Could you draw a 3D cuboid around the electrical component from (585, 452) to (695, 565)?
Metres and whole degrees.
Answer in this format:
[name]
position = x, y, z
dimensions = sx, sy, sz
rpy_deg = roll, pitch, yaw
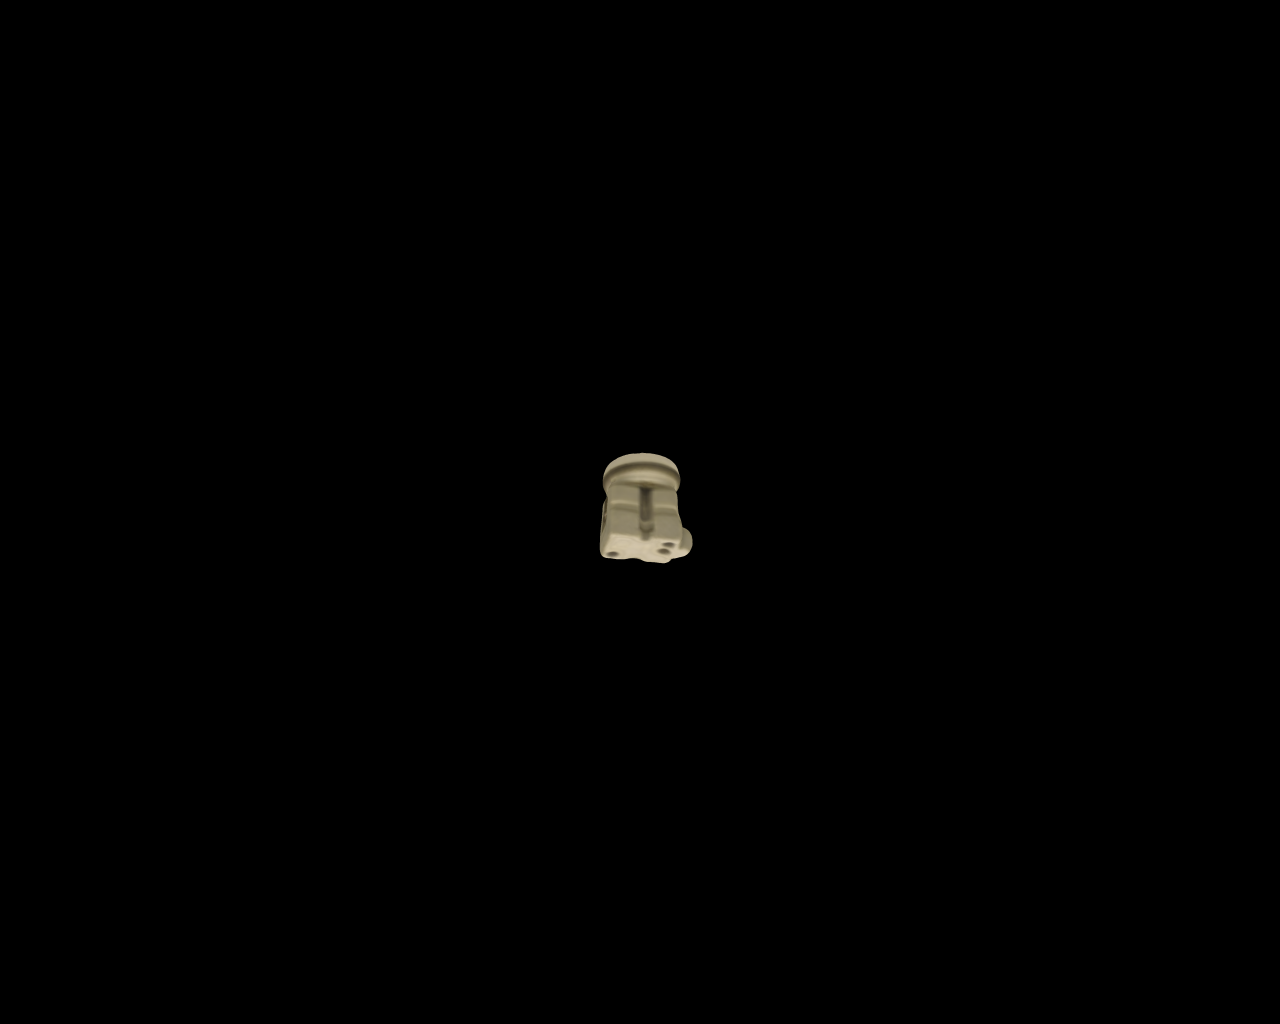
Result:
[electrical component]
position = 0.001, -0.003, 0.650
dimensions = 0.066, 0.055, 0.048
rpy_deg = 6, -28, -12
